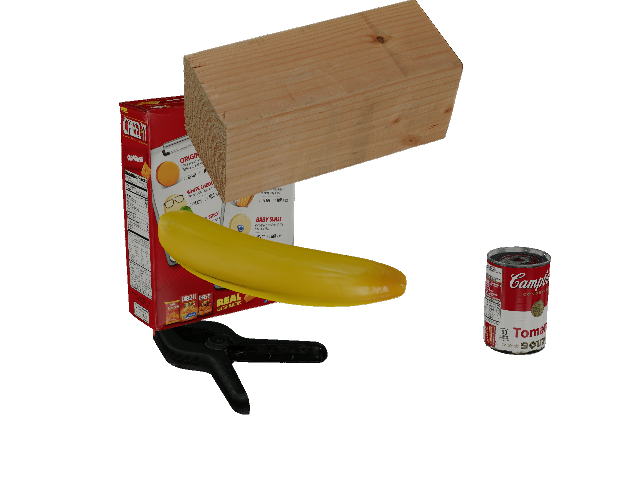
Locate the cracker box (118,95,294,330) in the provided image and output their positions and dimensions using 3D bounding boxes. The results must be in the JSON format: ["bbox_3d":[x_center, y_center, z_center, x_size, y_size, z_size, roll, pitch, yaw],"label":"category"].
[{"bbox_3d":[-0.108,-0.035,1.045,0.163,0.214,0.072,-12,20,-35],"label":"cracker box"}]

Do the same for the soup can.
[{"bbox_3d":[0.212,0.065,1.153,0.068,0.102,0.068,0,16,0],"label":"soup can"}]

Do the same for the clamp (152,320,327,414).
[{"bbox_3d":[-0.119,0.135,1.239,0.210,0.036,0.164,14,24,24],"label":"clamp"}]

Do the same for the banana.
[{"bbox_3d":[-0.042,0.009,0.697,0.198,0.037,0.069,19,37,33],"label":"banana"}]

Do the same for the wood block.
[{"bbox_3d":[0.000,-0.117,0.875,0.205,0.091,0.090,-17,-33,-18],"label":"wood block"}]
